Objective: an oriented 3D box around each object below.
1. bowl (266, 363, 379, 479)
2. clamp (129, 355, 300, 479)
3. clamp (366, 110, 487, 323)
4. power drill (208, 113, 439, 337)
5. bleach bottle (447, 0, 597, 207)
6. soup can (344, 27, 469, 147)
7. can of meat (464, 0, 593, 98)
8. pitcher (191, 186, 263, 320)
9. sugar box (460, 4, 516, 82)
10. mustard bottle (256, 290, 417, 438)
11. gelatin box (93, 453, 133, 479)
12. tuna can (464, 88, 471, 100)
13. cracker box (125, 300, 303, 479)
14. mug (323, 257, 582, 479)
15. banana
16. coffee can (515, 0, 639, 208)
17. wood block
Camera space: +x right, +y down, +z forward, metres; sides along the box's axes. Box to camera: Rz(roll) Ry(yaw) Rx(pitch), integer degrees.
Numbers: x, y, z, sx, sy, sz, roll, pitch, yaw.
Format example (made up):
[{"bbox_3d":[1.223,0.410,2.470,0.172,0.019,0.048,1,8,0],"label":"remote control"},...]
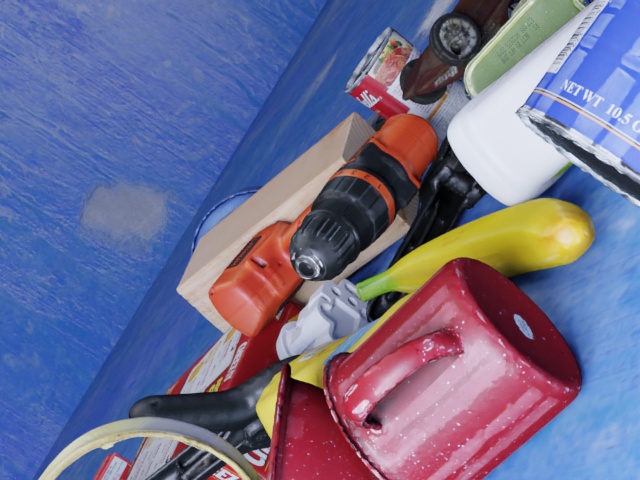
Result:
[{"bbox_3d":[0.002,0.140,0.499,0.162,0.055,0.162,7,-92,-89],"label":"bowl"},{"bbox_3d":[-0.050,0.113,0.701,0.171,0.039,0.120,-27,-28,-16],"label":"clamp"},{"bbox_3d":[0.094,-0.033,0.763,0.165,0.036,0.210,-51,10,27],"label":"clamp"},{"bbox_3d":[-0.005,0.001,0.780,0.188,0.057,0.184,-38,7,44],"label":"power drill"},{"bbox_3d":[0.176,-0.118,0.546,0.102,0.068,0.251,-39,-3,-45],"label":"bleach bottle"},{"bbox_3d":[0.082,-0.129,0.929,0.068,0.102,0.068,-54,11,14],"label":"soup can"},{"bbox_3d":[0.148,-0.129,0.692,0.102,0.057,0.083,-48,-4,38],"label":"can of meat"},{"bbox_3d":[-0.059,-0.005,1.149,0.243,0.149,0.145,-117,21,-82],"label":"pitcher"},{"bbox_3d":[0.167,-0.216,0.969,0.176,0.048,0.093,-53,11,37],"label":"sugar box"},{"bbox_3d":[0.039,0.070,0.605,0.096,0.058,0.192,-25,-7,-31],"label":"mustard bottle"},{"bbox_3d":[-0.173,0.248,0.974,0.030,0.089,0.073,-42,17,56],"label":"gelatin box"},{"bbox_3d":[0.151,-0.137,0.831,0.086,0.033,0.086,-53,11,14],"label":"tuna can"},{"bbox_3d":[-0.089,0.162,0.909,0.214,0.072,0.164,-44,17,46],"label":"cracker box"},{"bbox_3d":[0.055,0.061,0.471,0.082,0.093,0.117,-46,-31,22],"label":"mug"},{"bbox_3d":[0.096,0.008,0.590,0.069,0.037,0.198,-34,5,-30],"label":"banana"},{"bbox_3d":[0.160,-0.079,0.421,0.140,0.102,0.103,-55,10,7],"label":"coffee can"},{"bbox_3d":[-0.018,-0.004,0.940,0.206,0.090,0.090,-37,18,28],"label":"wood block"}]
